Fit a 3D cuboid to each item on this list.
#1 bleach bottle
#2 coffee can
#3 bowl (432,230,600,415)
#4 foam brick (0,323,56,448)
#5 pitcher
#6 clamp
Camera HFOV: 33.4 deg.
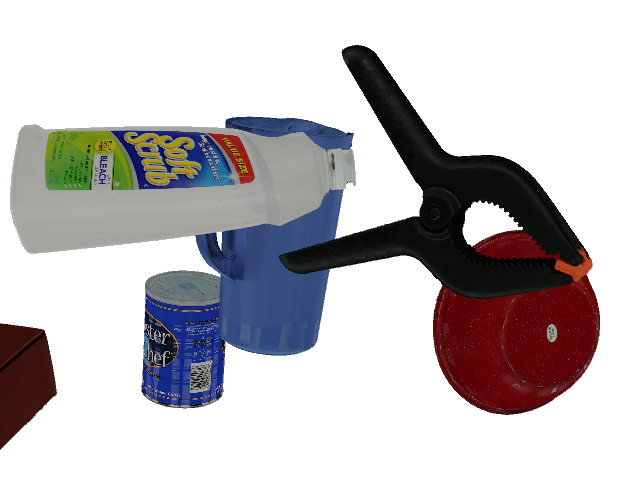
[{"bbox_3d":[-0.100,-0.049,0.807,0.251,0.102,0.068,-6,-42,-1],"label":"bleach bottle"},{"bbox_3d":[-0.166,0.119,1.306,0.103,0.140,0.103,5,18,-2],"label":"coffee can"},{"bbox_3d":[0.178,0.073,0.898,0.161,0.162,0.055,0,5,-21],"label":"bowl"},{"bbox_3d":[-0.220,0.096,0.703,0.053,0.051,0.078,6,29,23],"label":"foam brick"},{"bbox_3d":[-0.053,-0.007,1.120,0.149,0.243,0.145,7,12,2],"label":"pitcher"},{"bbox_3d":[0.078,-0.030,0.699,0.210,0.165,0.036,17,17,23],"label":"clamp"}]
